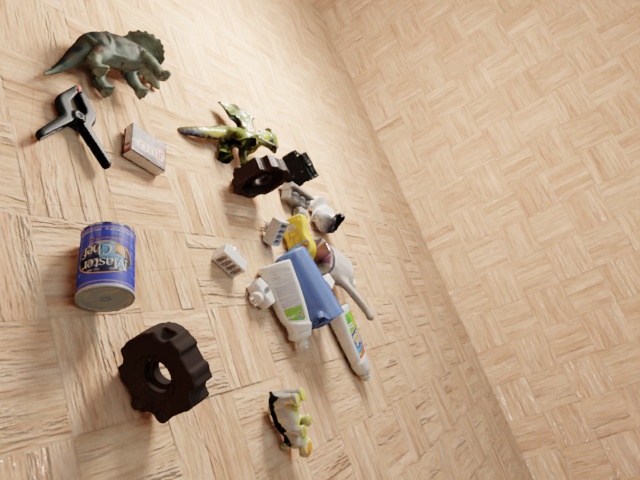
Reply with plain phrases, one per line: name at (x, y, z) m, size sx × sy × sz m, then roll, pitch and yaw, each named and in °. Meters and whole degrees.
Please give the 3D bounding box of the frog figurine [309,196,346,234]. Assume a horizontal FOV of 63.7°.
frog figurine at (0.006, -0.100, 1.983) m, size 0.160 × 0.120 × 0.139 m, roll 30°, pitch 25°, yaw 20°

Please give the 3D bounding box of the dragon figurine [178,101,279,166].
dragon figurine at (-0.283, -0.361, 1.674) m, size 0.408 × 0.120 × 0.248 m, roll 18°, pitch 37°, yaw -40°

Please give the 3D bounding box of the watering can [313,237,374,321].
watering can at (0.064, 0.117, 1.778) m, size 0.221 × 0.103 × 0.355 m, roll 36°, pitch 16°, yaw -46°
